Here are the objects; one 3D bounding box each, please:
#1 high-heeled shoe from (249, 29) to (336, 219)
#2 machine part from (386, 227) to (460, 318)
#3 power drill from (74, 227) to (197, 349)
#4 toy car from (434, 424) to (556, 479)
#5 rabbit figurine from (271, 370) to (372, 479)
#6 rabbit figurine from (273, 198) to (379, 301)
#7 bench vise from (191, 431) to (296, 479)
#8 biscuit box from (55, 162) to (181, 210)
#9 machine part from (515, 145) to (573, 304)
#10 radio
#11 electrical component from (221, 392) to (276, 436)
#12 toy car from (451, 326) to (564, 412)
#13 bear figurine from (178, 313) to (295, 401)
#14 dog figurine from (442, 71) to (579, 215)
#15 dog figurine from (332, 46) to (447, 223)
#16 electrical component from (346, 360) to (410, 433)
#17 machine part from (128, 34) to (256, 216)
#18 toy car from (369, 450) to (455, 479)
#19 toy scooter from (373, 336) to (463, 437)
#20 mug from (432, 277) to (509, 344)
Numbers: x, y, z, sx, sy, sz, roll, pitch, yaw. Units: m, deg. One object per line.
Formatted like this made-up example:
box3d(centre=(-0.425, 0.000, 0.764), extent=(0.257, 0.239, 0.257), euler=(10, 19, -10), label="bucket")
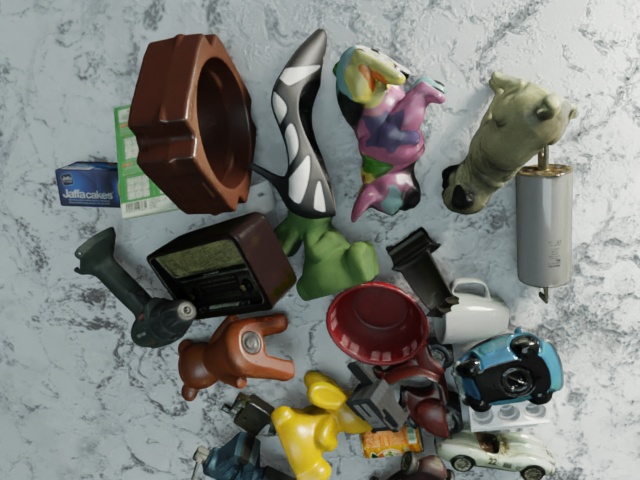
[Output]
box3d(centre=(0.000, -0.157, 0.747), extent=(0.145, 0.086, 0.248), euler=(26, 97, 6), label="high-heeled shoe")
box3d(centre=(0.159, 0.050, 0.813), extent=(0.084, 0.039, 0.139), euler=(-29, 61, 11), label="machine part")
box3d(centre=(-0.289, 0.079, 0.851), extent=(0.207, 0.086, 0.232), euler=(42, 146, -2), label="power drill")
box3d(centre=(0.298, 0.359, 0.918), extent=(0.202, 0.073, 0.056), euler=(6, 111, 5), label="toy car")
box3d(centre=(0.010, 0.308, 0.930), extent=(0.173, 0.122, 0.162), euler=(-19, 95, -5), label="rabbit figurine")
box3d(centre=(-0.002, -0.002, 0.826), extent=(0.159, 0.121, 0.170), euler=(-20, 88, 20), label="rabbit figurine")
box3d(centre=(-0.155, 0.473, 0.982), extent=(0.223, 0.129, 0.240), euler=(24, 112, -18), label="bench vise")
box3d(centre=(-0.304, -0.085, 0.843), extent=(0.203, 0.059, 0.062), euler=(2, 109, 6), label="biscuit box")
box3d(centre=(0.325, -0.021, 0.779), extent=(0.079, 0.079, 0.243), euler=(-4, 108, 8), label="machine part")
box3d(centre=(-0.151, 0.046, 0.813), extent=(0.230, 0.073, 0.131), euler=(-12, 112, 43), label="radio")
box3d(centre=(-0.121, 0.316, 0.970), extent=(0.102, 0.045, 0.078), euler=(40, 108, -8), label="electrical component")
box3d(centre=(0.289, 0.199, 0.847), extent=(0.162, 0.103, 0.109), euler=(-19, 102, 13), label="toy car")
box3d(centre=(-0.152, 0.202, 0.910), extent=(0.132, 0.120, 0.196), euler=(8, 149, -39), label="bear figurine")
box3d(centre=(0.239, -0.109, 0.715), extent=(0.121, 0.172, 0.190), euler=(28, 103, 8), label="dog figurine")
box3d(centre=(0.076, -0.137, 0.757), extent=(0.191, 0.108, 0.219), euler=(25, 113, -3), label="dog figurine")
box3d(centre=(0.082, 0.256, 0.875), extent=(0.119, 0.048, 0.075), euler=(51, 142, -10), label="electrical component")
box3d(centre=(-0.161, -0.148, 0.712), extent=(0.087, 0.200, 0.201), euler=(-2, 65, 15), label="machine part")
box3d(centre=(0.156, 0.428, 0.953), extent=(0.089, 0.053, 0.202), euler=(24, 135, -7), label="toy car")
box3d(centre=(0.163, 0.249, 0.897), extent=(0.135, 0.075, 0.183), euler=(-9, 105, 12), label="toy scooter")
box3d(centre=(0.237, 0.107, 0.839), extent=(0.107, 0.081, 0.109), euler=(-1, 109, -5), label="mug")
